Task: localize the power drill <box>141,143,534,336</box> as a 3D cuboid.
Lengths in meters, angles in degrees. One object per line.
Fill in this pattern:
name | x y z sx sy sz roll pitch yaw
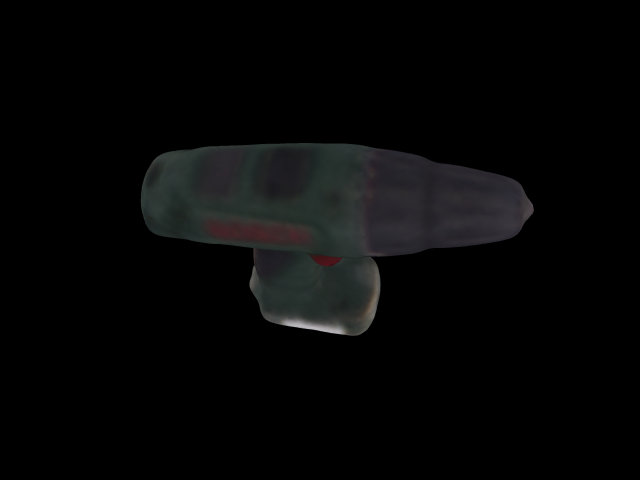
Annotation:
power drill | 0.004 0.001 0.400 0.229 0.208 0.075 8 66 4
